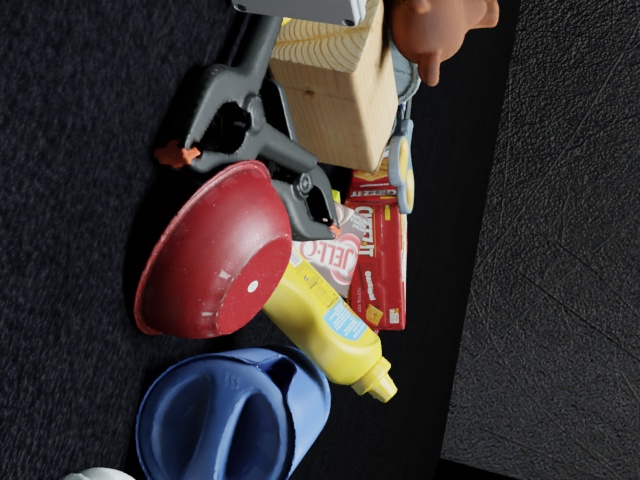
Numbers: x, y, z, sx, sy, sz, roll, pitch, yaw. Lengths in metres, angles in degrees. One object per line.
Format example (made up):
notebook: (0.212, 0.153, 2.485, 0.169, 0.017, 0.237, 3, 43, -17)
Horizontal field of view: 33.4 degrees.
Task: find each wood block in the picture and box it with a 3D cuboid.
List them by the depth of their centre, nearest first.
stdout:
wood block: (0.016, -0.155, 1.044, 0.206, 0.091, 0.090, 69, 36, -67)

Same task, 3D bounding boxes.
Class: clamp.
clamp: (-0.064, -0.111, 0.845, 0.209, 0.036, 0.164, -34, 120, -58)
clamp: (-0.034, -0.047, 0.969, 0.120, 0.039, 0.171, -57, 132, -31)

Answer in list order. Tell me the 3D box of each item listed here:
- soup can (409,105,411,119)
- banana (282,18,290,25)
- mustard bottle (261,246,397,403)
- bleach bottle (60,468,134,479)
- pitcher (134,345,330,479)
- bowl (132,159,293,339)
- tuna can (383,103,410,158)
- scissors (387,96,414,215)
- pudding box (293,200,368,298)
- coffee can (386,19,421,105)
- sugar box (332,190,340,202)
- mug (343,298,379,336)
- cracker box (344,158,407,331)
soup can: (0.076, -0.160, 1.298, 0.068, 0.068, 0.102, 1, 92, -76)
banana: (-0.010, -0.282, 0.944, 0.069, 0.037, 0.198, 5, 97, -58)
mustard bottle: (0.000, 0.076, 0.991, 0.058, 0.191, 0.096, -45, 178, 15)
bleach bottle: (-0.153, 0.246, 0.799, 0.251, 0.068, 0.102, 79, 27, -54)
pitcher: (-0.070, 0.164, 0.953, 0.242, 0.149, 0.145, 5, 83, -79)
bowl: (-0.070, 0.020, 0.825, 0.162, 0.055, 0.162, -47, 160, -24)
tuna can: (0.060, -0.138, 1.246, 0.033, 0.086, 0.086, 14, 89, -75)
scissors: (0.097, -0.104, 1.188, 0.201, 0.016, 0.096, -70, 153, -56)
pudding box: (-0.007, 0.001, 1.099, 0.113, 0.039, 0.090, 24, 76, -40)
coffee can: (0.081, -0.231, 1.208, 0.140, 0.103, 0.103, -64, 161, -44)
sugar box: (-0.002, 0.023, 1.230, 0.176, 0.048, 0.093, 76, 29, -59)
mug: (0.024, 0.118, 1.348, 0.093, 0.081, 0.117, 77, 29, -61)
cracker box: (0.069, -0.008, 1.303, 0.213, 0.072, 0.164, -77, 164, -68)
